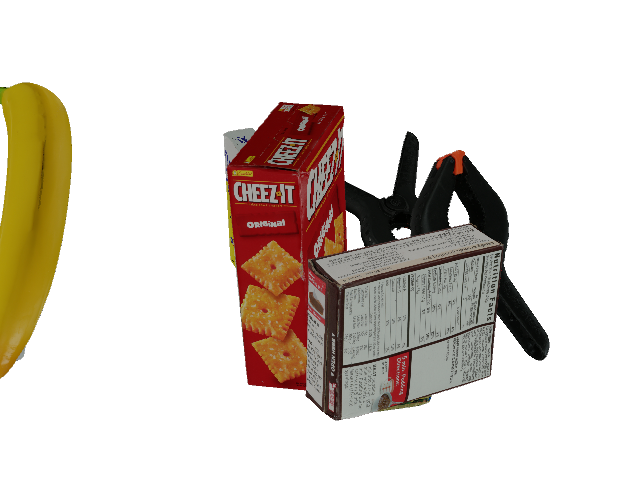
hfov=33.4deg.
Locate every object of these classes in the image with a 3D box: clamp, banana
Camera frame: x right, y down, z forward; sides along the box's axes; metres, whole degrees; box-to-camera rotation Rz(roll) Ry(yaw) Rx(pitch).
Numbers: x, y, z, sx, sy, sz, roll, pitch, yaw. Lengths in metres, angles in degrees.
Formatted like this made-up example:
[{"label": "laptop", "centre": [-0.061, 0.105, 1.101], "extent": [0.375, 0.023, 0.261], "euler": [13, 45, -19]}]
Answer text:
[{"label": "clamp", "centre": [0.065, -0.032, 1.155], "extent": [0.164, 0.210, 0.036], "euler": [-10, -36, -19]}, {"label": "banana", "centre": [-0.171, -0.020, 0.620], "extent": [0.037, 0.198, 0.070], "euler": [14, -33, -32]}, {"label": "clamp", "centre": [0.100, 0.022, 0.797], "extent": [0.120, 0.171, 0.039], "euler": [-15, -3, -28]}]

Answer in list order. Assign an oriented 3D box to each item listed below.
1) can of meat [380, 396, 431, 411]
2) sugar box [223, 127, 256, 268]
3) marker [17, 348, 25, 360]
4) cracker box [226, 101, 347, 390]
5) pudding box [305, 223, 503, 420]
[{"label": "can of meat", "centre": [0.100, 0.172, 1.398], "extent": [0.102, 0.084, 0.057], "euler": [-4, 25, -18]}, {"label": "sugar box", "centre": [-0.085, -0.040, 1.307], "extent": [0.048, 0.176, 0.093], "euler": [-12, 26, -17]}, {"label": "marker", "centre": [-0.291, 0.068, 1.043], "extent": [0.020, 0.121, 0.020], "euler": [14, 34, -10]}, {"label": "cracker box", "centre": [-0.021, 0.002, 0.966], "extent": [0.072, 0.214, 0.164], "euler": [4, 27, 13]}, {"label": "pudding box", "centre": [0.048, 0.046, 0.609], "extent": [0.113, 0.090, 0.039], "euler": [-13, 28, -28]}]
